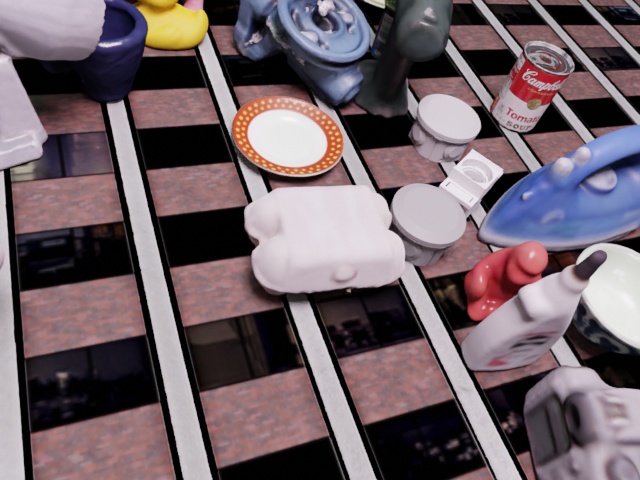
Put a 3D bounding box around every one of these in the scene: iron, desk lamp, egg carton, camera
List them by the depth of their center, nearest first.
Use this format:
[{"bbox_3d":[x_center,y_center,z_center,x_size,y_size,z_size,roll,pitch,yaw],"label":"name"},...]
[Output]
[{"bbox_3d":[0.259,0.178,0.470,0.137,0.101,0.143,7,52,-11],"label":"camera"},{"bbox_3d":[-0.295,-0.167,0.498,0.204,0.213,0.117,-29,66,-32],"label":"desk lamp"},{"bbox_3d":[0.005,0.002,0.550,0.150,0.069,0.107,-4,55,-19],"label":"egg carton"},{"bbox_3d":[0.305,-0.072,0.647,0.259,0.141,0.118,-16,60,-26],"label":"iron"}]

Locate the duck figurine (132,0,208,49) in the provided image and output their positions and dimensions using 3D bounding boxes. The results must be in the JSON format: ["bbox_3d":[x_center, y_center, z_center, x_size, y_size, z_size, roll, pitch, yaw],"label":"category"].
[{"bbox_3d":[-0.189,-0.290,0.705,0.105,0.086,0.077,8,52,-10],"label":"duck figurine"}]

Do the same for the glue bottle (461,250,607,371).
[{"bbox_3d":[0.189,0.061,0.492,0.078,0.173,0.037,-5,55,-20],"label":"glue bottle"}]

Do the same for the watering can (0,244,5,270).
[{"bbox_3d":[-0.313,-0.010,0.385,0.173,0.194,0.100,-8,56,-21],"label":"watering can"}]

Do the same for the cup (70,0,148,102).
[{"bbox_3d":[-0.244,-0.203,0.617,0.117,0.095,0.092,23,51,2],"label":"cup"}]

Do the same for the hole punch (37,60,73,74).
[{"bbox_3d":[-0.293,-0.258,0.647,0.101,0.091,0.109,35,52,11],"label":"hole punch"}]

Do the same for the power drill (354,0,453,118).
[{"bbox_3d":[0.104,-0.266,0.693,0.076,0.208,0.229,10,52,-8],"label":"power drill"}]

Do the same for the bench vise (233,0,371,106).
[{"bbox_3d":[-0.024,-0.284,0.662,0.207,0.219,0.121,23,51,2],"label":"bench vise"}]

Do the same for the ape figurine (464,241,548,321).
[{"bbox_3d":[0.189,0.035,0.564,0.077,0.092,0.076,26,51,4],"label":"ape figurine"}]

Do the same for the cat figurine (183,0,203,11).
[{"bbox_3d":[-0.170,-0.365,0.747,0.067,0.117,0.128,21,51,1],"label":"cat figurine"}]
